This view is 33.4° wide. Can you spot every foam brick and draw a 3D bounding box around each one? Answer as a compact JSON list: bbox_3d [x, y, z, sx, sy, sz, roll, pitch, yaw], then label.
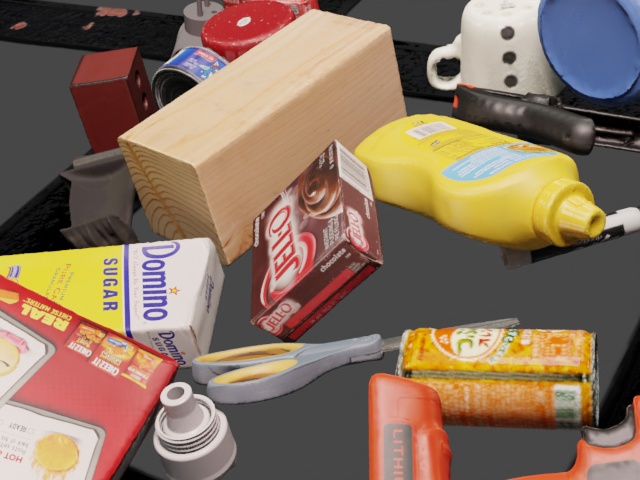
[{"bbox_3d":[-0.171,-0.114,0.900,0.051,0.078,0.053,-7,39,7],"label":"foam brick"}]

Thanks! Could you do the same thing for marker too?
[{"bbox_3d":[0.178,-0.005,0.697,0.121,0.020,0.020,-16,37,-3],"label":"marker"}]

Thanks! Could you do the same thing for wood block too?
[{"bbox_3d":[-0.037,-0.083,0.807,0.090,0.091,0.205,22,50,39],"label":"wood block"}]

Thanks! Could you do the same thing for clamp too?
[{"bbox_3d":[0.157,-0.086,0.764,0.172,0.039,0.120,15,9,37],"label":"clamp"}]

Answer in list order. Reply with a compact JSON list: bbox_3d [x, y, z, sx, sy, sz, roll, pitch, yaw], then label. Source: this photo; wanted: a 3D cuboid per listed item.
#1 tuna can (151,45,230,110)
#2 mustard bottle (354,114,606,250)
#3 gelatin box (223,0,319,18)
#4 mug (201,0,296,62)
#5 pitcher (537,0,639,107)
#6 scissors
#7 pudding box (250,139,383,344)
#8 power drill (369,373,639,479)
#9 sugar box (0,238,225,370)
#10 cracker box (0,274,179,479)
[{"bbox_3d":[-0.096,-0.113,0.868,0.086,0.086,0.033,18,49,35],"label":"tuna can"},{"bbox_3d":[0.111,-0.036,0.700,0.096,0.058,0.192,-17,25,-28],"label":"mustard bottle"},{"bbox_3d":[-0.039,-0.190,0.960,0.089,0.073,0.030,13,46,30],"label":"gelatin box"},{"bbox_3d":[-0.042,-0.153,0.905,0.117,0.081,0.093,-13,37,0],"label":"mug"},{"bbox_3d":[0.275,-0.193,0.813,0.242,0.149,0.145,-31,51,-28],"label":"pitcher"},{"bbox_3d":[0.019,0.070,0.628,0.202,0.016,0.096,-7,9,8],"label":"scissors"},{"bbox_3d":[-0.004,0.001,0.696,0.090,0.039,0.113,-42,26,26],"label":"pudding box"},{"bbox_3d":[0.118,0.096,0.510,0.188,0.057,0.184,-6,62,16],"label":"power drill"},{"bbox_3d":[-0.158,0.047,0.715,0.176,0.048,0.093,-8,37,10],"label":"sugar box"},{"bbox_3d":[-0.196,0.120,0.563,0.164,0.072,0.213,26,45,2],"label":"cracker box"}]
